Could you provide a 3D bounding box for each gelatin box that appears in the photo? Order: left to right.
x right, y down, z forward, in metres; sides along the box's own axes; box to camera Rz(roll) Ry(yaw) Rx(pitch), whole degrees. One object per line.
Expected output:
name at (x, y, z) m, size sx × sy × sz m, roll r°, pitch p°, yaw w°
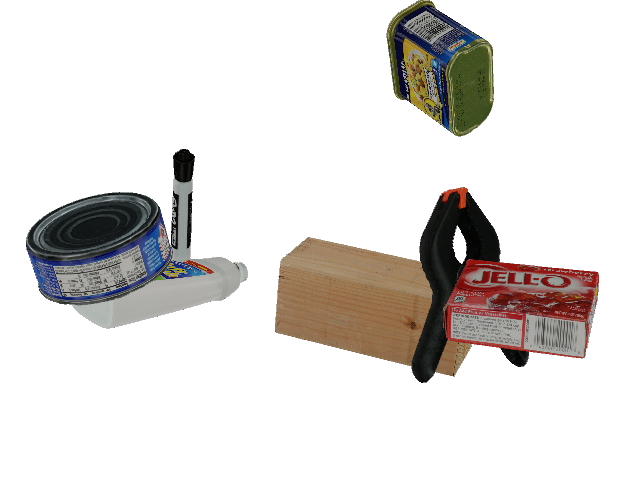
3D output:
gelatin box at (0.130, 0.041, 0.685) m, size 0.089 × 0.030 × 0.073 m, roll 6°, pitch 24°, yaw 18°

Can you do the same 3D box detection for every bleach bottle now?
bleach bottle at (-0.208, 0.059, 1.462) m, size 0.250 × 0.068 × 0.103 m, roll -10°, pitch 26°, yaw -44°

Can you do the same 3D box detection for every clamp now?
clamp at (0.118, 0.042, 0.937) m, size 0.120 × 0.171 × 0.039 m, roll -15°, pitch 0°, yaw -34°

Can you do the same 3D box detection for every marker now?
marker at (-0.124, -0.031, 0.960) m, size 0.020 × 0.121 × 0.020 m, roll 5°, pitch 40°, yaw -4°

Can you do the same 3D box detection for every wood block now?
wood block at (0.063, 0.070, 1.175) m, size 0.206 × 0.091 × 0.090 m, roll 13°, pitch 22°, yaw 17°

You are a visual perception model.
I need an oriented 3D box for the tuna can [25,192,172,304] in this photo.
tuna can at (-0.137, 0.003, 0.661) m, size 0.086 × 0.034 × 0.086 m, roll -9°, pitch 28°, yaw 4°

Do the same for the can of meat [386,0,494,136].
can of meat at (0.112, -0.156, 0.976) m, size 0.057 × 0.102 × 0.084 m, roll -33°, pitch 51°, yaw -18°
